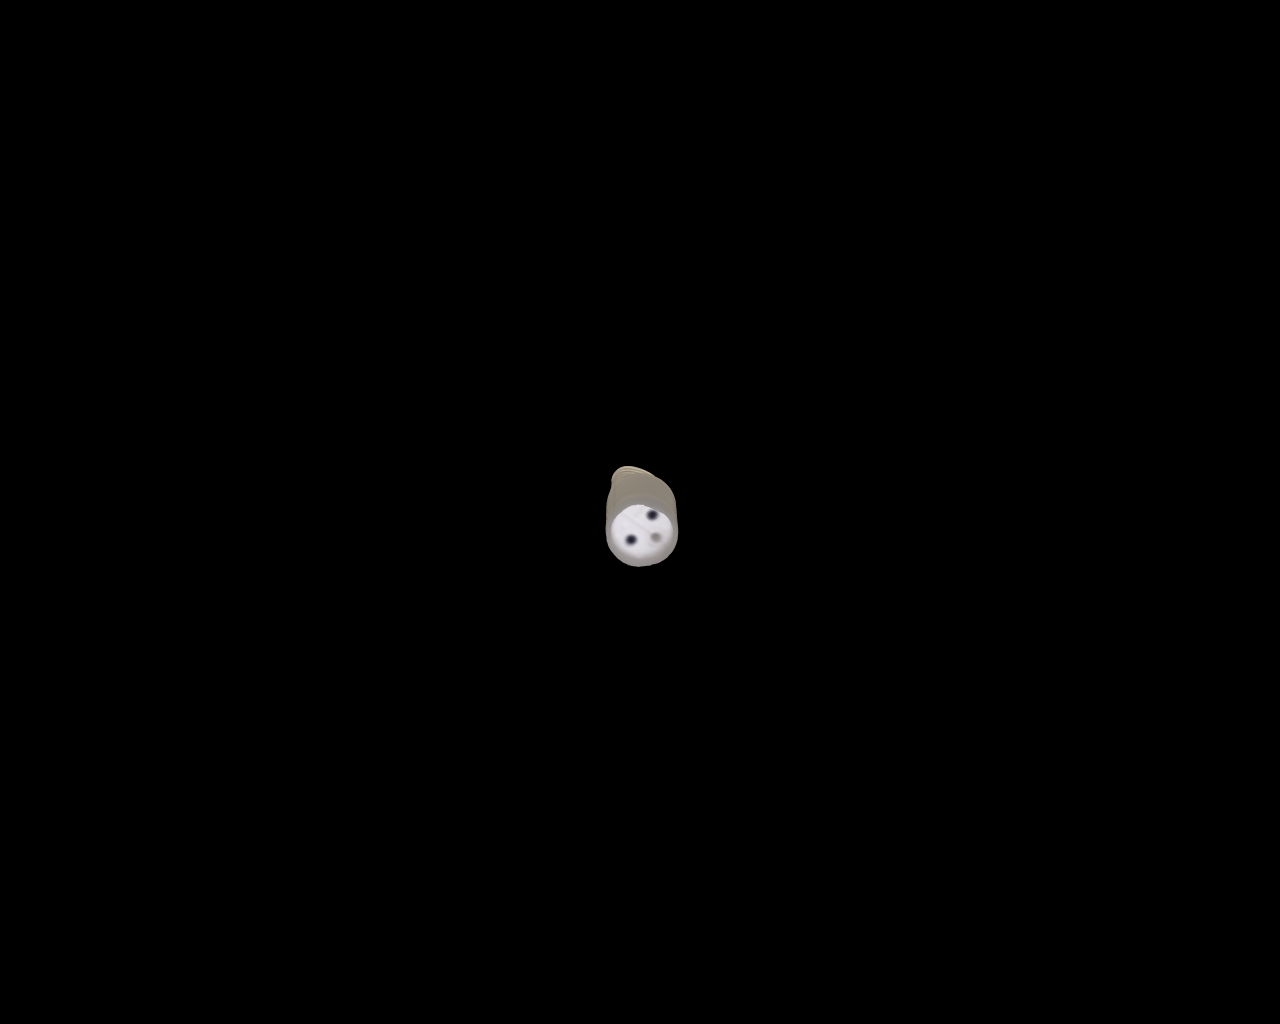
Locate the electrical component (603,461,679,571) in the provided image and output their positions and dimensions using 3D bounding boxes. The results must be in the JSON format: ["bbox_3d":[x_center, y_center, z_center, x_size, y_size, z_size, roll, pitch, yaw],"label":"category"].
[{"bbox_3d":[0.001,-0.003,0.650,0.043,0.043,0.081,0,25,0],"label":"electrical component"}]
